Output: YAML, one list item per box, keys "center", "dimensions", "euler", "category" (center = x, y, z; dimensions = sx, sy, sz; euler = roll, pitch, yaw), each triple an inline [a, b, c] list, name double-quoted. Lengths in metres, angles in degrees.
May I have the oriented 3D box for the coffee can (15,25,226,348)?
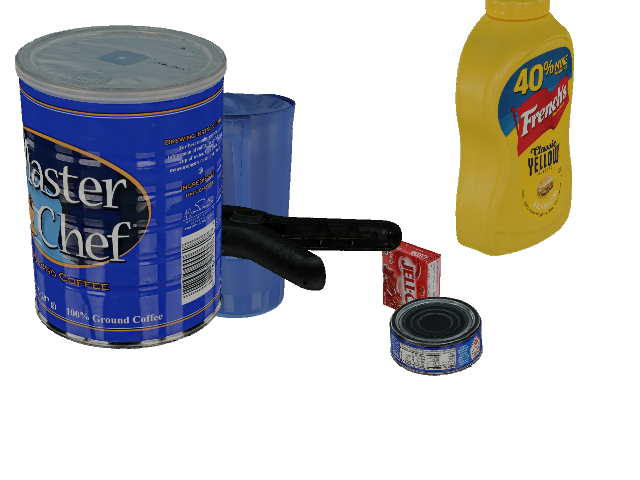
- center: [-0.101, -0.030, 0.556]
  dimensions: [0.103, 0.140, 0.103]
  euler: [3, 27, -2]
  category: "coffee can"

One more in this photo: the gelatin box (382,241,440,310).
- center: [0.112, 0.049, 1.330]
  dimensions: [0.073, 0.089, 0.030]
  euler: [22, 36, 40]
  category: "gelatin box"

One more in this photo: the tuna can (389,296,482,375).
- center: [0.106, 0.087, 0.986]
  dimensions: [0.086, 0.034, 0.086]
  euler: [-5, 28, 2]
  category: "tuna can"

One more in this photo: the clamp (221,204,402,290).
- center: [-0.055, -0.002, 0.841]
  dimensions: [0.210, 0.036, 0.164]
  euler: [8, 13, 17]
  category: "clamp"

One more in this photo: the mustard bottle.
- center: [0.131, -0.092, 0.716]
  dimensions: [0.096, 0.192, 0.058]
  euler: [-24, 33, -34]
  category: "mustard bottle"

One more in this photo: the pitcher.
- center: [-0.095, -0.038, 1.185]
  dimensions: [0.145, 0.243, 0.148]
  euler: [15, 23, 39]
  category: "pitcher"
